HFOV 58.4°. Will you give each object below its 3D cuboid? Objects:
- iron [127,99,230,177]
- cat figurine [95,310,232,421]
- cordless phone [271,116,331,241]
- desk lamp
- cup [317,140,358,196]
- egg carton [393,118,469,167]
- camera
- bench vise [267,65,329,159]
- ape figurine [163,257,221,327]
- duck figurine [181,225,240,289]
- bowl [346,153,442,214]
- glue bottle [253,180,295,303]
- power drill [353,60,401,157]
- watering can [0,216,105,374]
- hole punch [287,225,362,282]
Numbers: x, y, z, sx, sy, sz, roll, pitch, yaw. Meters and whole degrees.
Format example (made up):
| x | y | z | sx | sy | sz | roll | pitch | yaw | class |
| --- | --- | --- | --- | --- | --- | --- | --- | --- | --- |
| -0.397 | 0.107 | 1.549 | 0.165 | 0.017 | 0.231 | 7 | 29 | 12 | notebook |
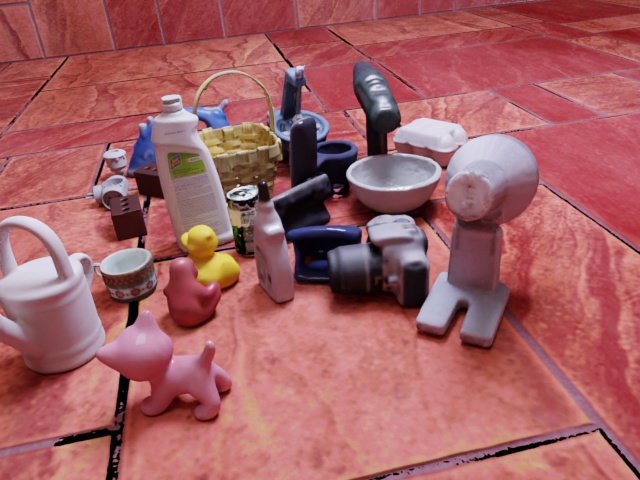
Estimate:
| x | y | z | sx | sy | sz | roll | pitch | yaw | class |
| --- | --- | --- | --- | --- | --- | --- | --- | --- | --- |
| -0.305 | -0.222 | 1.250 | 0.258 | 0.142 | 0.118 | -10 | 30 | -9 | iron |
| -0.170 | 0.132 | 0.629 | 0.127 | 0.118 | 0.067 | -1 | 30 | 8 | cat figurine |
| -0.052 | -0.106 | 0.963 | 0.093 | 0.185 | 0.148 | 20 | 38 | 36 | cordless phone |
| 0.202 | -0.012 | 0.730 | 0.117 | 0.214 | 0.203 | 9 | 33 | 24 | desk lamp |
| 0.022 | -0.126 | 1.078 | 0.091 | 0.095 | 0.118 | 13 | 34 | 28 | cup |
| 0.236 | -0.210 | 1.219 | 0.149 | 0.069 | 0.107 | 21 | 38 | 38 | egg carton |
| 0.078 | 0.021 | 0.805 | 0.137 | 0.101 | 0.143 | -6 | 30 | -2 | camera |
| -0.069 | -0.260 | 1.200 | 0.206 | 0.220 | 0.122 | 21 | 39 | 38 | bench vise |
| -0.179 | 0.064 | 0.776 | 0.077 | 0.092 | 0.076 | 6 | 31 | 19 | ape figurine |
| -0.169 | 0.021 | 0.858 | 0.104 | 0.086 | 0.078 | 18 | 37 | 34 | duck figurine |
| 0.132 | -0.092 | 1.022 | 0.167 | 0.075 | 0.167 | -4 | 30 | 2 | bowl |
| -0.069 | -0.002 | 0.793 | 0.037 | 0.173 | 0.078 | -18 | 32 | -21 | glue bottle |
| 0.105 | -0.228 | 1.130 | 0.075 | 0.209 | 0.229 | -9 | 30 | -6 | power drill |
| -0.340 | 0.064 | 0.698 | 0.101 | 0.194 | 0.172 | -6 | 30 | -2 | watering can |
| 0.008 | 0.003 | 0.857 | 0.108 | 0.091 | 0.101 | -1 | 30 | 8 | hole punch |
